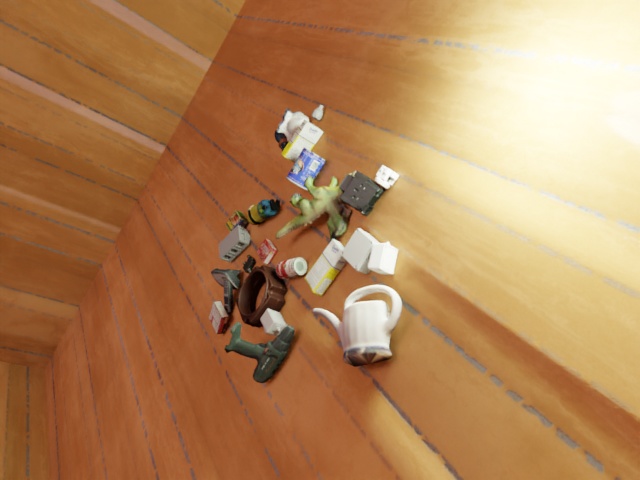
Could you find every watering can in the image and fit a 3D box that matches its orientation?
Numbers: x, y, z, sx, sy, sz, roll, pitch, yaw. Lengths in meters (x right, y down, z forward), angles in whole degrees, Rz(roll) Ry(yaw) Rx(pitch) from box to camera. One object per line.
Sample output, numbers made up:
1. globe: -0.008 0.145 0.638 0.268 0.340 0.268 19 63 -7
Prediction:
1. watering can: 0.101 0.257 1.502 0.343 0.103 0.229 -24 52 41

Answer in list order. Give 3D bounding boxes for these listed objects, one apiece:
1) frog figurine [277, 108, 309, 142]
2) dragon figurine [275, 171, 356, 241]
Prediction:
1. frog figurine: -0.091 -0.476 2.222 0.161 0.122 0.137 36 90 18
2. dragon figurine: 0.006 -0.093 1.848 0.406 0.121 0.247 -53 45 16
